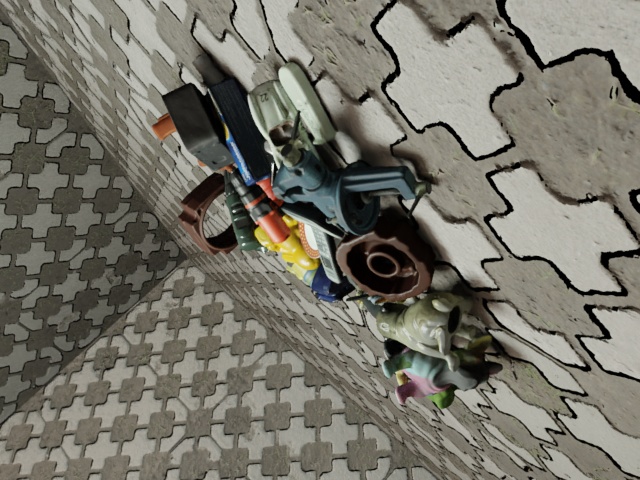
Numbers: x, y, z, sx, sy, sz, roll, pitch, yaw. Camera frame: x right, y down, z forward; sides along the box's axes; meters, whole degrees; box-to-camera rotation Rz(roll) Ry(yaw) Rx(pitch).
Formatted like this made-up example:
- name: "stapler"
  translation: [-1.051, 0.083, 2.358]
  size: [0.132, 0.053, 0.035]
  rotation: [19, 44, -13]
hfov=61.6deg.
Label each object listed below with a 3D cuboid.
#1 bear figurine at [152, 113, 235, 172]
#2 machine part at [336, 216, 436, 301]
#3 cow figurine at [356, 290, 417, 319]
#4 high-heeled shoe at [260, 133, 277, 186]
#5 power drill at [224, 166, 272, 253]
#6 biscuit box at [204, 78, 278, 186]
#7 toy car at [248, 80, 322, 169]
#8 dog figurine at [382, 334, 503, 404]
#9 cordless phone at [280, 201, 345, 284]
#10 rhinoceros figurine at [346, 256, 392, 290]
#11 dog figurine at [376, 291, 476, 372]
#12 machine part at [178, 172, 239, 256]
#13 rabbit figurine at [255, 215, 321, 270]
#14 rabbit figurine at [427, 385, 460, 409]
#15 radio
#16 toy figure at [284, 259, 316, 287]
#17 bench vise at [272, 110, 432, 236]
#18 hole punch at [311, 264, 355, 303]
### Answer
- name: "bear figurine"
  translation: [-0.301, -0.239, 1.330]
  size: [0.195, 0.132, 0.120]
  rotation: [59, -172, -28]
- name: "machine part"
  translation: [0.121, 0.035, 0.975]
  size: [0.180, 0.056, 0.179]
  rotation: [17, 139, 16]
- name: "cow figurine"
  translation: [0.135, 0.143, 1.211]
  size: [0.168, 0.098, 0.068]
  rotation: [25, 154, 37]
- name: "high-heeled shoe"
  translation: [-0.001, -0.142, 0.994]
  size: [0.249, 0.086, 0.145]
  rotation: [17, 115, 16]
- name: "power drill"
  translation: [-0.185, -0.065, 1.440]
  size: [0.207, 0.086, 0.232]
  rotation: [67, -173, -65]
- name: "biscuit box"
  translation: [-0.155, -0.210, 1.064]
  size: [0.202, 0.063, 0.059]
  rotation: [65, 160, -5]
- name: "toy car"
  translation: [-0.055, -0.173, 0.921]
  size: [0.056, 0.073, 0.201]
  rotation: [-88, -26, -68]
- name: "dog figurine"
  translation: [0.244, 0.240, 1.076]
  size: [0.191, 0.219, 0.108]
  rotation: [-66, -43, -69]
- name: "cordless phone"
  translation: [-0.003, -0.003, 1.140]
  size: [0.147, 0.089, 0.184]
  rotation: [24, 136, 50]
- name: "rhinoceros figurine"
  translation: [0.101, 0.046, 1.133]
  size: [0.112, 0.073, 0.190]
  rotation: [54, 163, -1]
- name: "dog figurine"
  translation: [0.174, 0.142, 1.002]
  size: [0.191, 0.121, 0.172]
  rotation: [15, 133, 36]
- name: "machine part"
  translation: [-0.279, -0.071, 1.512]
  size: [0.087, 0.201, 0.200]
  rotation: [26, 154, 39]
- name: "rabbit figurine"
  translation: [-0.068, 0.013, 1.355]
  size: [0.173, 0.122, 0.162]
  rotation: [42, 166, 8]
- name: "rabbit figurine"
  translation: [0.263, 0.259, 1.214]
  size: [0.159, 0.121, 0.170]
  rotation: [34, 142, 54]
- name: "radio"
  translation: [-0.244, -0.230, 1.136]
  size: [0.229, 0.073, 0.131]
  rotation: [27, -143, -85]
- name: "toy figure"
  translation: [-0.024, 0.074, 1.461]
  size: [0.180, 0.082, 0.089]
  rotation: [44, 151, 21]
- name: "bench vise"
  translation: [0.052, -0.088, 0.842]
  size: [0.241, 0.129, 0.223]
  rotation: [0, 141, 37]
- name: "hole punch"
  translation: [0.035, 0.090, 1.311]
  size: [0.092, 0.116, 0.142]
  rotation: [60, 159, -16]
